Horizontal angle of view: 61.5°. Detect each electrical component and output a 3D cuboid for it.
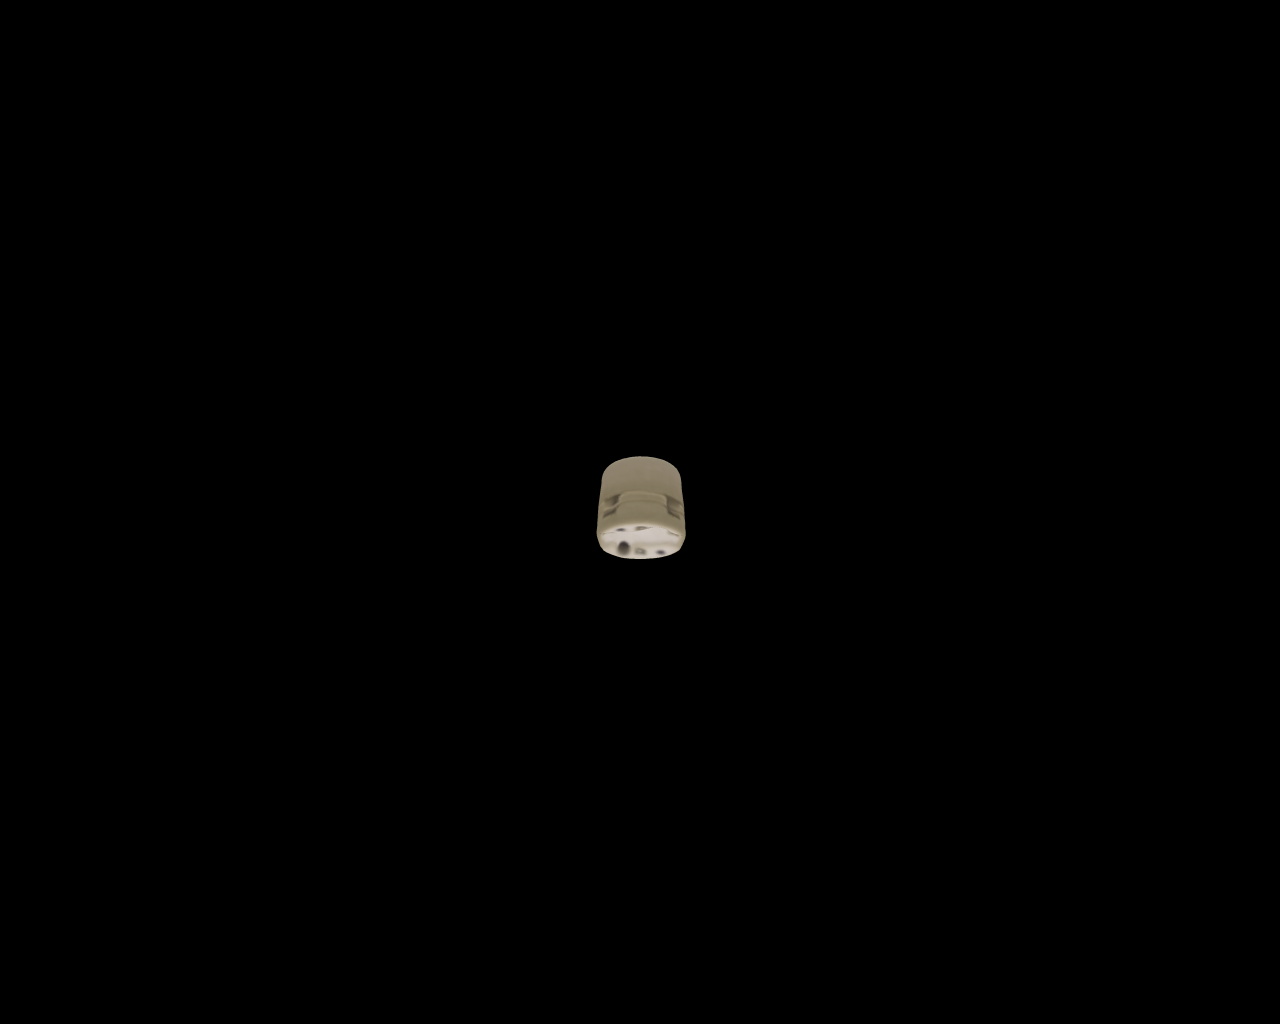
[{"bbox_3d":[0.001,-0.003,0.650,0.055,0.047,0.055,0,-27,0],"label":"electrical component"}]
